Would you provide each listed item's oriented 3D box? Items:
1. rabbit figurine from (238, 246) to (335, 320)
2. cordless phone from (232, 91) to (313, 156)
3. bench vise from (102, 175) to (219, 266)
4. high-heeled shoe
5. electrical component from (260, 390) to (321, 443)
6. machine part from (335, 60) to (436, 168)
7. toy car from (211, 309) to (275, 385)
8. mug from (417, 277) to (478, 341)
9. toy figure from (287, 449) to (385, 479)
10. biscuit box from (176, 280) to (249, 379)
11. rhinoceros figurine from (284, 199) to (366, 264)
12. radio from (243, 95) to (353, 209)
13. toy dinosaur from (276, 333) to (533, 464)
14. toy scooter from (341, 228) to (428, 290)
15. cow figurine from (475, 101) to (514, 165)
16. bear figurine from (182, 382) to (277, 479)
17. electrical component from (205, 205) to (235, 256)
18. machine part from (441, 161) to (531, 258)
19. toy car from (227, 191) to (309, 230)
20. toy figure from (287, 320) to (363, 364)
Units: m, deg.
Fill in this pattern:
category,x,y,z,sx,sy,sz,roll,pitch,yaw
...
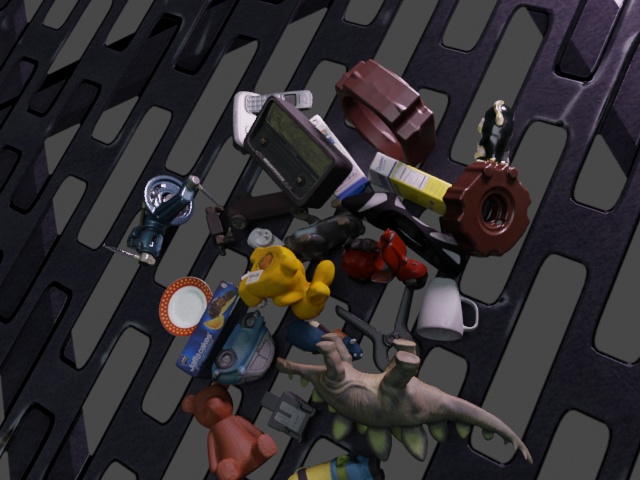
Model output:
category,x,y,z,sx,sy,sz,roll,pitch,yaw
rabbit figurine,-0.045,0.087,1.043,0.162,0.173,0.122,-21,35,29
cordless phone,-0.104,-0.266,1.212,0.184,0.088,0.146,-6,72,9
bench vise,-0.334,-0.061,1.161,0.241,0.128,0.224,-28,34,42
high-heeled shoe,0.158,-0.005,1.024,0.249,0.086,0.145,9,53,-11
electrical component,-0.066,0.329,1.037,0.119,0.047,0.075,27,82,20
machine part,0.134,-0.248,1.072,0.087,0.200,0.202,-44,67,-3
toy car,-0.143,0.225,1.070,0.103,0.109,0.161,32,69,-1
mug,0.237,0.125,0.997,0.110,0.080,0.107,0,65,15
toy figure,0.023,0.429,0.958,0.180,0.089,0.082,-19,64,12
biscuit box,-0.217,0.186,1.114,0.059,0.062,0.202,24,81,22
rhinoceros figurine,-0.002,-0.003,1.088,0.190,0.112,0.073,-29,51,13
radio,-0.052,-0.175,1.094,0.230,0.073,0.131,49,114,27
toy dinosaur,0.130,0.279,0.948,0.472,0.105,0.198,6,101,22
toy scooter,0.110,0.029,1.014,0.184,0.135,0.075,9,54,34
cow figurine,0.343,-0.181,1.050,0.068,0.098,0.167,8,76,11
bear figurine,-0.178,0.352,1.023,0.120,0.132,0.196,-24,70,-22
electrical component,-0.219,-0.026,1.174,0.045,0.078,0.102,-18,62,-11
machine part,0.309,-0.054,0.988,0.179,0.179,0.056,-59,25,-6
toy car,-0.103,-0.072,1.161,0.202,0.053,0.089,-9,42,11
toy figure,0.012,0.197,1.049,0.155,0.064,0.058,14,40,14
